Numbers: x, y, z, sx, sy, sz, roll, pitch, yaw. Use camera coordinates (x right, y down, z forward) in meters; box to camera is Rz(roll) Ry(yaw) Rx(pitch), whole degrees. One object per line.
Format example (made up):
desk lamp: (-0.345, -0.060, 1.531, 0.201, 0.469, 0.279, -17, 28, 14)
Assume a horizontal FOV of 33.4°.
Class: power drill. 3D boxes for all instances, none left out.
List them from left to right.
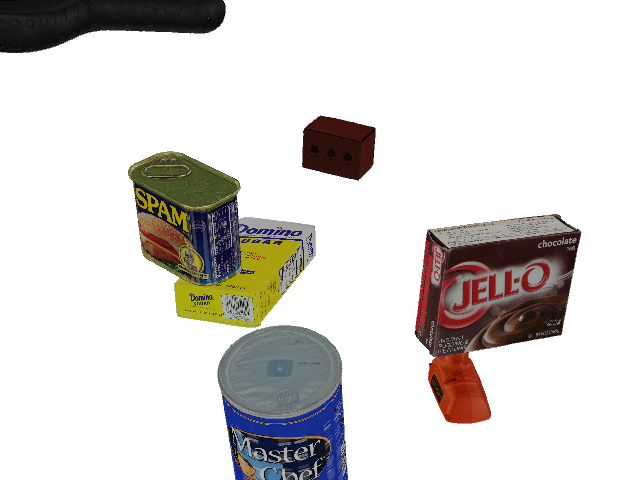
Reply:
power drill: (0.157, 0.100, 1.150, 0.057, 0.188, 0.184, -2, 25, -5)

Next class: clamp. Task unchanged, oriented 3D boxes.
clamp: (-0.156, -0.147, 0.638, 0.171, 0.039, 0.120, -11, 31, -29)

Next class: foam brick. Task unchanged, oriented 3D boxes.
foam brick: (0.022, -0.113, 1.297, 0.078, 0.053, 0.051, 14, 31, 20)

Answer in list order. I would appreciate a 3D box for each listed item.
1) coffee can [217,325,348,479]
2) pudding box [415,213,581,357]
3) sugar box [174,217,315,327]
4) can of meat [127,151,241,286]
coffee can: (-0.030, 0.158, 0.916, 0.103, 0.140, 0.103, -3, 38, 2)
pudding box: (0.129, 0.032, 0.782, 0.113, 0.090, 0.039, -9, 31, -22)
sugar box: (-0.076, 0.029, 1.142, 0.093, 0.048, 0.176, 7, 29, 17)
can of meat: (-0.114, -0.017, 0.912, 0.102, 0.084, 0.057, 26, 42, 36)
